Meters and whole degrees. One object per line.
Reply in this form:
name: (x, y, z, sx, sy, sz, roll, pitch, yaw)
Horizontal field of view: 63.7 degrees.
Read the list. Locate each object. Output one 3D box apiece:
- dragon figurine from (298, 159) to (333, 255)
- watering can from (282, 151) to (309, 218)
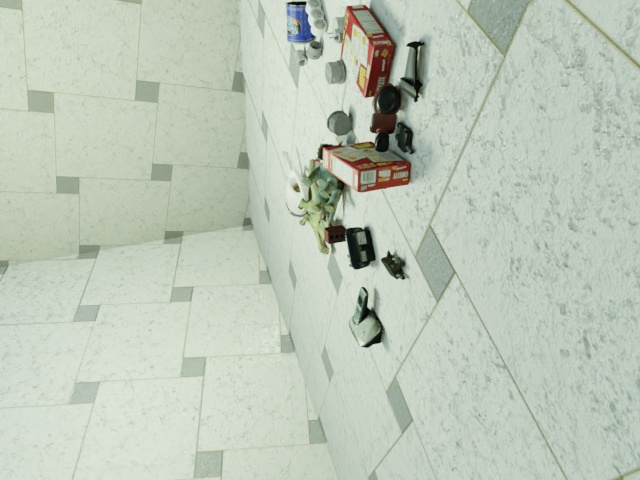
dragon figurine: (0.006, -0.107, 2.124, 0.247, 0.123, 0.400, -127, 27, -45)
watering can: (-0.118, -0.254, 2.464, 0.219, 0.104, 0.355, 95, 159, -45)
